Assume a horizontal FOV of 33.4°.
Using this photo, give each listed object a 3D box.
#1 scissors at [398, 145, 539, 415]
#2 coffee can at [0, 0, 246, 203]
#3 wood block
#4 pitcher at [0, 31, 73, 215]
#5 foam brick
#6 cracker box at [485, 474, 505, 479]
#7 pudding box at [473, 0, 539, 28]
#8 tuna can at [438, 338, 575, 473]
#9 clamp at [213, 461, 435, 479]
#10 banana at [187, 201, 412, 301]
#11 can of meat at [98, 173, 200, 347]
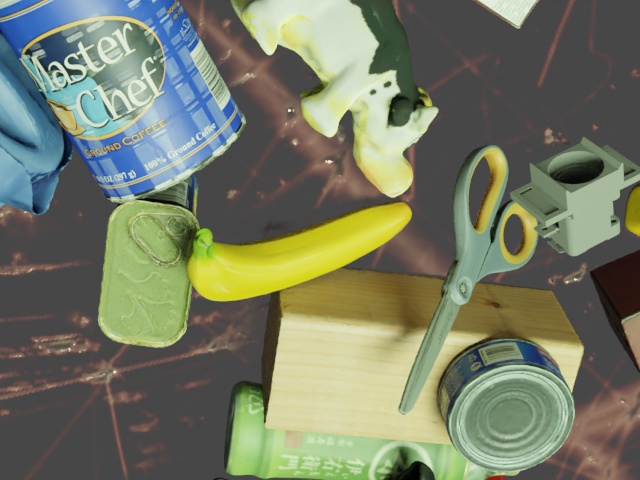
[{"bbox_3d":[0.104,0.034,0.710,0.016,0.201,0.096,-7,150,46],"label":"scissors"},{"bbox_3d":[-0.122,-0.109,0.646,0.103,0.103,0.140,-25,115,7],"label":"coffee can"},{"bbox_3d":[0.066,0.082,0.756,0.206,0.091,0.090,6,114,-7],"label":"wood block"},{"bbox_3d":[-0.289,-0.046,0.659,0.243,0.149,0.145,-32,130,14],"label":"pitcher"},{"bbox_3d":[0.233,0.049,0.760,0.051,0.078,0.053,-25,112,8],"label":"foam brick"},{"bbox_3d":[0.120,0.306,0.824,0.072,0.164,0.214,-3,115,-1],"label":"cracker box"},{"bbox_3d":[0.102,-0.198,0.657,0.113,0.039,0.090,28,109,-18],"label":"pudding box"},{"bbox_3d":[0.123,0.110,0.703,0.086,0.034,0.086,-2,114,-4],"label":"tuna can"},{"bbox_3d":[0.030,0.224,0.805,0.165,0.036,0.210,-12,139,20],"label":"clamp"},{"bbox_3d":[-0.019,0.009,0.698,0.070,0.197,0.037,-32,77,41],"label":"banana"},{"bbox_3d":[-0.111,0.006,0.710,0.057,0.084,0.102,7,114,-8],"label":"can of meat"}]
